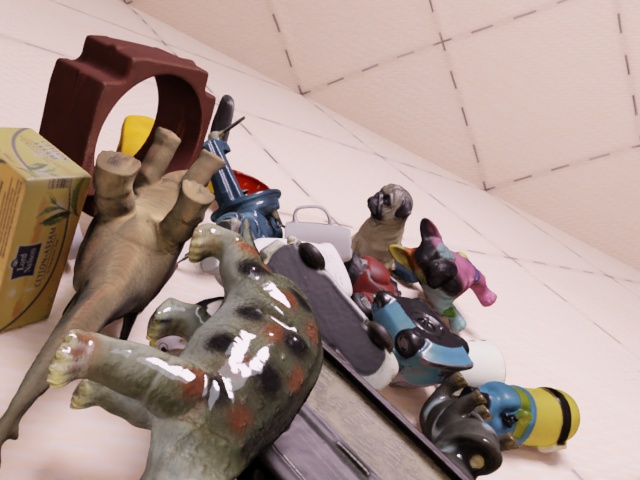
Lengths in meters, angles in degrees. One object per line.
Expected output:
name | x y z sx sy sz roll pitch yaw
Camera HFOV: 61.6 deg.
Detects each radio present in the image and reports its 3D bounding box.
radio | 0.020 0.202 0.468 0.131 0.073 0.230 -25 52 -40

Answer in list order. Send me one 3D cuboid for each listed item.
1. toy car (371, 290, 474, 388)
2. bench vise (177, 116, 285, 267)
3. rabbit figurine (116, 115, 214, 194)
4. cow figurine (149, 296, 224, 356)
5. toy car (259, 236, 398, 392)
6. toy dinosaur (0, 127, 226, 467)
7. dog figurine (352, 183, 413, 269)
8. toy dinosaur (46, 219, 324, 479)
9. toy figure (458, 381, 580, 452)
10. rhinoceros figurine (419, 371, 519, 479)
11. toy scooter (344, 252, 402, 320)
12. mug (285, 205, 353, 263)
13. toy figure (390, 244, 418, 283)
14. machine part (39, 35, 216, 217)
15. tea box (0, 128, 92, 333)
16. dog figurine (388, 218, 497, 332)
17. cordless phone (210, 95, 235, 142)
toy car | 0.118 0.144 0.727 0.109 0.103 0.162 14 21 -34
bench vise | -0.131 -0.060 0.823 0.240 0.129 0.223 68 22 6
rabbit figurine | -0.240 -0.107 0.866 0.173 0.121 0.162 14 29 -34
cow figurine | -0.130 0.102 0.575 0.098 0.068 0.167 29 16 22
toy car | 0.003 0.082 0.588 0.073 0.056 0.202 -35 76 -24
toy dinosaur | -0.187 0.014 0.531 0.105 0.198 0.471 26 21 -7
dog figurine | 0.116 -0.021 0.993 0.121 0.190 0.172 25 19 -5
toy dinosaur | -0.065 0.098 0.429 0.192 0.131 0.405 29 37 3
toy figure | 0.271 0.233 0.721 0.180 0.089 0.082 21 26 -22
rhinoceros figurine | 0.148 0.219 0.588 0.073 0.112 0.190 55 8 -3
toy scooter | 0.100 0.094 0.866 0.135 0.075 0.184 22 23 -12
mug | -0.002 -0.003 0.873 0.107 0.109 0.081 -1 6 0
toy figure | 0.152 0.032 1.099 0.064 0.057 0.155 18 17 -39
machine part | -0.235 -0.137 0.665 0.087 0.201 0.201 32 22 19
tea box | -0.290 -0.009 0.503 0.098 0.169 0.068 36 22 18
dog figurine | 0.207 0.045 0.952 0.219 0.108 0.192 46 13 -27
cordless phone | -0.214 -0.200 1.027 0.089 0.184 0.147 9 27 -30
